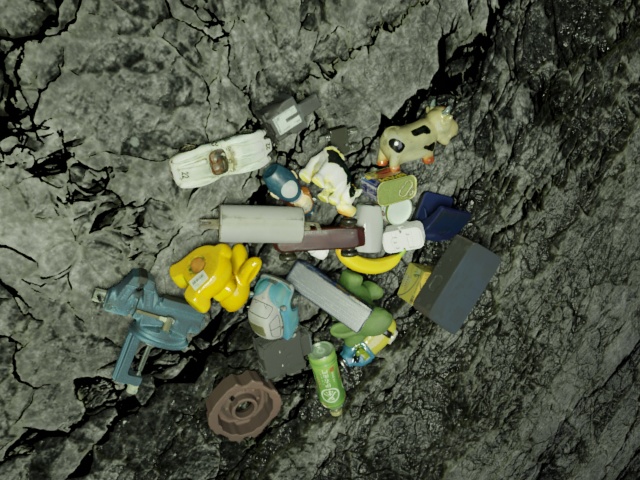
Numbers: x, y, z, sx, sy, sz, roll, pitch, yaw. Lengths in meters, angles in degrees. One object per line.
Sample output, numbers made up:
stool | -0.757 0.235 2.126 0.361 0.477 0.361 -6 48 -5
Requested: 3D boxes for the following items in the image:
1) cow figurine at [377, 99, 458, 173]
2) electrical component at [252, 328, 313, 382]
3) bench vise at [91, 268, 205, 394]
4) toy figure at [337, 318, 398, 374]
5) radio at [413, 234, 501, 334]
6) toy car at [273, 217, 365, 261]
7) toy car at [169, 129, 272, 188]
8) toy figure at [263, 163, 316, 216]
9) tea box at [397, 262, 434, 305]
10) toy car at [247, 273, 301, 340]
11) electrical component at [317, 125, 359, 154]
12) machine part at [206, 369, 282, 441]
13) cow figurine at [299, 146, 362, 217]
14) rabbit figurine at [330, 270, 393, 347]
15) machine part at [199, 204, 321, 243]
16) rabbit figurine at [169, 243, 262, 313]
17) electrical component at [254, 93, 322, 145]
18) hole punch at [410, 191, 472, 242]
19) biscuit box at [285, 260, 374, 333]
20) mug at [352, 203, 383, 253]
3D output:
cow figurine | 0.222 -0.234 1.197 0.195 0.086 0.127 -17 126 -20
electrical component | -0.085 0.259 1.273 0.134 0.058 0.114 -20 122 -18
bench vise | -0.354 0.186 1.055 0.223 0.129 0.240 19 95 -35
toy figure | 0.120 0.259 1.370 0.180 0.082 0.089 -37 127 -6
radio | 0.341 0.109 1.343 0.131 0.073 0.229 30 91 -34
toy car | -0.002 -0.004 1.173 0.202 0.053 0.089 -5 100 -7
toy car | -0.185 -0.156 1.025 0.202 0.056 0.073 -20 120 -19
toy figure | -0.058 -0.095 1.124 0.064 0.058 0.154 -29 131 21
tea box | 0.298 0.124 1.410 0.169 0.068 0.098 13 103 -32
toy car | -0.108 0.160 1.171 0.103 0.109 0.161 -37 137 -40
electrical component | 0.039 -0.208 1.143 0.094 0.021 0.063 -19 121 -21
machine part | -0.184 0.394 1.283 0.179 0.056 0.179 -11 117 -22
cow figurine | 0.038 -0.123 1.151 0.098 0.068 0.167 -56 136 -11
rabbit figurine | 0.091 0.170 1.256 0.159 0.170 0.121 -49 125 -1
machine part | -0.119 -0.032 1.081 0.243 0.079 0.079 0 113 -13
rabbit figurine | -0.201 0.080 1.111 0.162 0.122 0.173 -49 140 -12
electrical component | -0.060 -0.249 1.055 0.119 0.048 0.074 -39 125 -8
hole punch | 0.293 -0.047 1.319 0.142 0.092 0.115 7 113 -35
biscuit box | 0.019 0.121 1.188 0.063 0.203 0.059 -57 169 5
mug | 0.094 -0.031 1.228 0.109 0.081 0.107 4 100 -21
